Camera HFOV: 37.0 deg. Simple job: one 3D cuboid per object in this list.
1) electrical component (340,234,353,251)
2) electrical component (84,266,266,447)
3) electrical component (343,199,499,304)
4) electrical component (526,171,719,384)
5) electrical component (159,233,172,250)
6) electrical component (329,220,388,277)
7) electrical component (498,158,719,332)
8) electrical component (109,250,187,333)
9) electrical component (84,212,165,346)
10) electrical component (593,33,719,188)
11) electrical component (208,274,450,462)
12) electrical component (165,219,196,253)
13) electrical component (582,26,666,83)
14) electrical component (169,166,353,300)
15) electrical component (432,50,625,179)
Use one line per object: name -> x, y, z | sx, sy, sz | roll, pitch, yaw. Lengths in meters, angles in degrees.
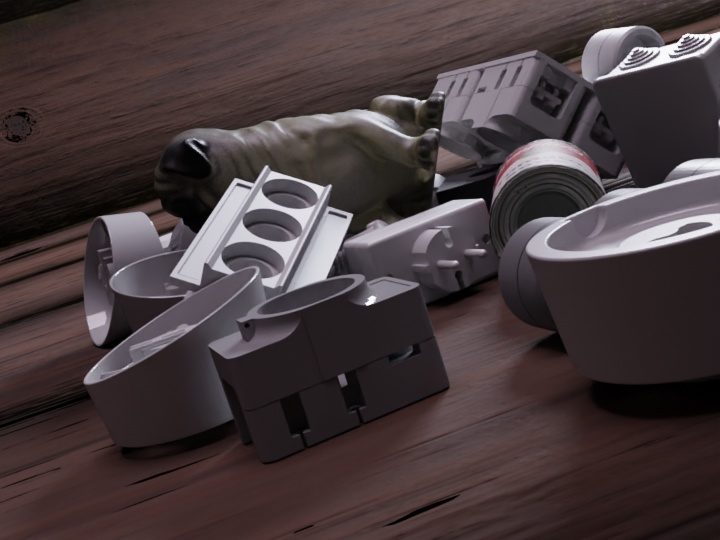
electrical component -> -0.039, -0.035, 0.846 | 0.113, 0.078, 0.057 | -23, 8, -29
electrical component -> -0.087, 0.044, 0.535 | 0.099, 0.064, 0.099 | -17, 10, 3
electrical component -> 0.046, -0.007, 0.632 | 0.083, 0.047, 0.076 | -22, 11, -22
electrical component -> 0.121, 0.006, 0.392 | 0.108, 0.060, 0.108 | -17, 10, 3
electrical component -> -0.161, -0.010, 1.002 | 0.080, 0.051, 0.080 | -17, 10, 3
electrical component -> 0.000, 0.000, 0.690 | 0.062, 0.048, 0.048 | -26, 9, 6
electrical component -> 0.127, -0.013, 0.509 | 0.138, 0.052, 0.074 | -21, 10, -16
electrical component -> -0.109, 0.019, 0.712 | 0.099, 0.064, 0.099 | -17, 10, 3
electrical component -> -0.188, 0.004, 0.850 | 0.064, 0.099, 0.099 | -15, 8, -25
electrical component -> 0.223, -0.110, 0.743 | 0.100, 0.099, 0.048 | -6, 28, 50
electrical component -> -0.015, 0.037, 0.473 | 0.089, 0.055, 0.050 | -21, 10, -16
electrical component -> -0.114, -0.015, 0.867 | 0.080, 0.080, 0.051 | -24, 6, -31
electrical component -> 0.225, -0.140, 0.837 | 0.138, 0.052, 0.074 | 26, -5, -27
electrical component -> -0.057, -0.003, 0.638 | 0.079, 0.063, 0.121 | 17, 33, 2
electrical component -> 0.130, -0.116, 0.876 | 0.060, 0.105, 0.186 | -65, 18, -4
